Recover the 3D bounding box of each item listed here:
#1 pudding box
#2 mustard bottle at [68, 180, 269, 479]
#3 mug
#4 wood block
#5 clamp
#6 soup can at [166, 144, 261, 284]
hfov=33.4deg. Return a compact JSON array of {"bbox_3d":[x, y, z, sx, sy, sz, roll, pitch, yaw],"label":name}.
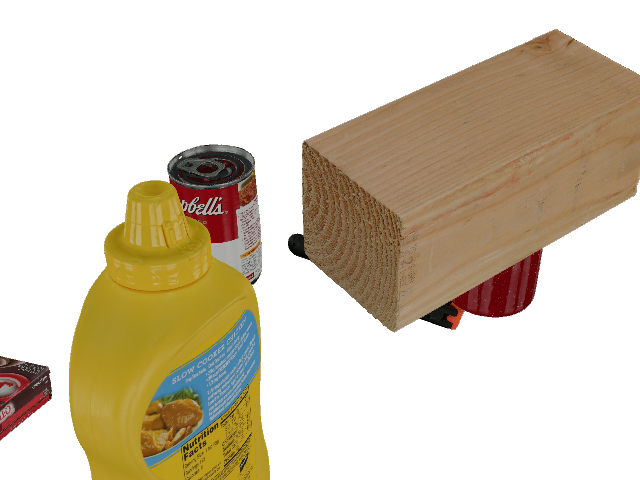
[{"bbox_3d":[-0.312,0.137,0.953,0.114,0.039,0.089,7,22,21],"label":"pudding box"},{"bbox_3d":[-0.062,0.064,0.446,0.058,0.192,0.096,18,35,28],"label":"mustard bottle"},{"bbox_3d":[0.150,0.006,0.938,0.093,0.081,0.117,0,35,-2],"label":"mug"},{"bbox_3d":[0.097,-0.042,0.653,0.205,0.090,0.091,-27,47,-27],"label":"wood block"},{"bbox_3d":[0.074,0.032,1.231,0.164,0.036,0.210,-19,49,-37],"label":"clamp"},{"bbox_3d":[-0.083,-0.016,0.849,0.068,0.102,0.068,-2,32,1],"label":"soup can"}]
